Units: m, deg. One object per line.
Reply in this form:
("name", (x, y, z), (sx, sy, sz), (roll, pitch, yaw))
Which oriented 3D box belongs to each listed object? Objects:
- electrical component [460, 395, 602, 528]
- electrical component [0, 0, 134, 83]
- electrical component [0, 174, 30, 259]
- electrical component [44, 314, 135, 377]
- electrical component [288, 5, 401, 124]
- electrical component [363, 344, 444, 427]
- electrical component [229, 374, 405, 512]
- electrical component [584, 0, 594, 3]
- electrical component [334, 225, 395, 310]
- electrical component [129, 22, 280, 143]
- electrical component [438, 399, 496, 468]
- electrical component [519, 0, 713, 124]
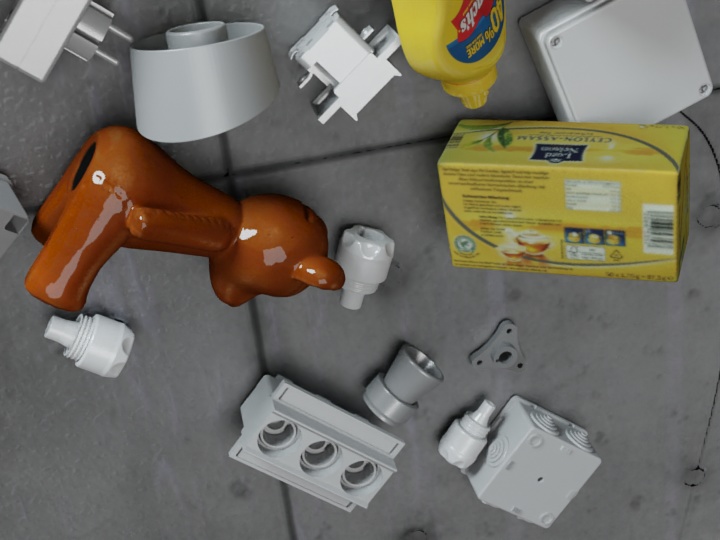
("electrical component", (0.152, 0.172, 0.952), (0.100, 0.048, 0.099), (27, 107, -23))
("electrical component", (-0.188, -0.163, 0.708), (0.076, 0.047, 0.083), (28, 107, -24))
("electrical component", (-0.301, -0.026, 0.721), (0.108, 0.056, 0.109), (-48, 145, 12))
("electrical component", (-0.206, 0.053, 0.814), (0.062, 0.043, 0.043), (24, 109, -21))
("electrical component", (-0.012, -0.147, 0.759), (0.081, 0.042, 0.064), (-45, 115, 10))
("electrical component", (0.035, 0.096, 0.889), (0.045, 0.045, 0.055), (34, 105, -25))
("electrical component", (-0.037, 0.139, 0.883), (0.121, 0.063, 0.078), (30, 106, -24))
("electrical component", (0.148, -0.245, 0.710), (0.056, 0.108, 0.108), (32, 105, -27))
("electrical component", (0.000, 0.000, 0.835), (0.043, 0.043, 0.062), (9, 115, -17))
("electrical component", (-0.104, -0.129, 0.716), (0.099, 0.099, 0.064), (-11, 112, -8))
("electrical component", (0.096, 0.139, 0.931), (0.035, 0.035, 0.061), (27, 105, -23))
("electrical component", (0.189, -0.157, 0.792), (0.109, 0.056, 0.108), (-28, 119, 2))
